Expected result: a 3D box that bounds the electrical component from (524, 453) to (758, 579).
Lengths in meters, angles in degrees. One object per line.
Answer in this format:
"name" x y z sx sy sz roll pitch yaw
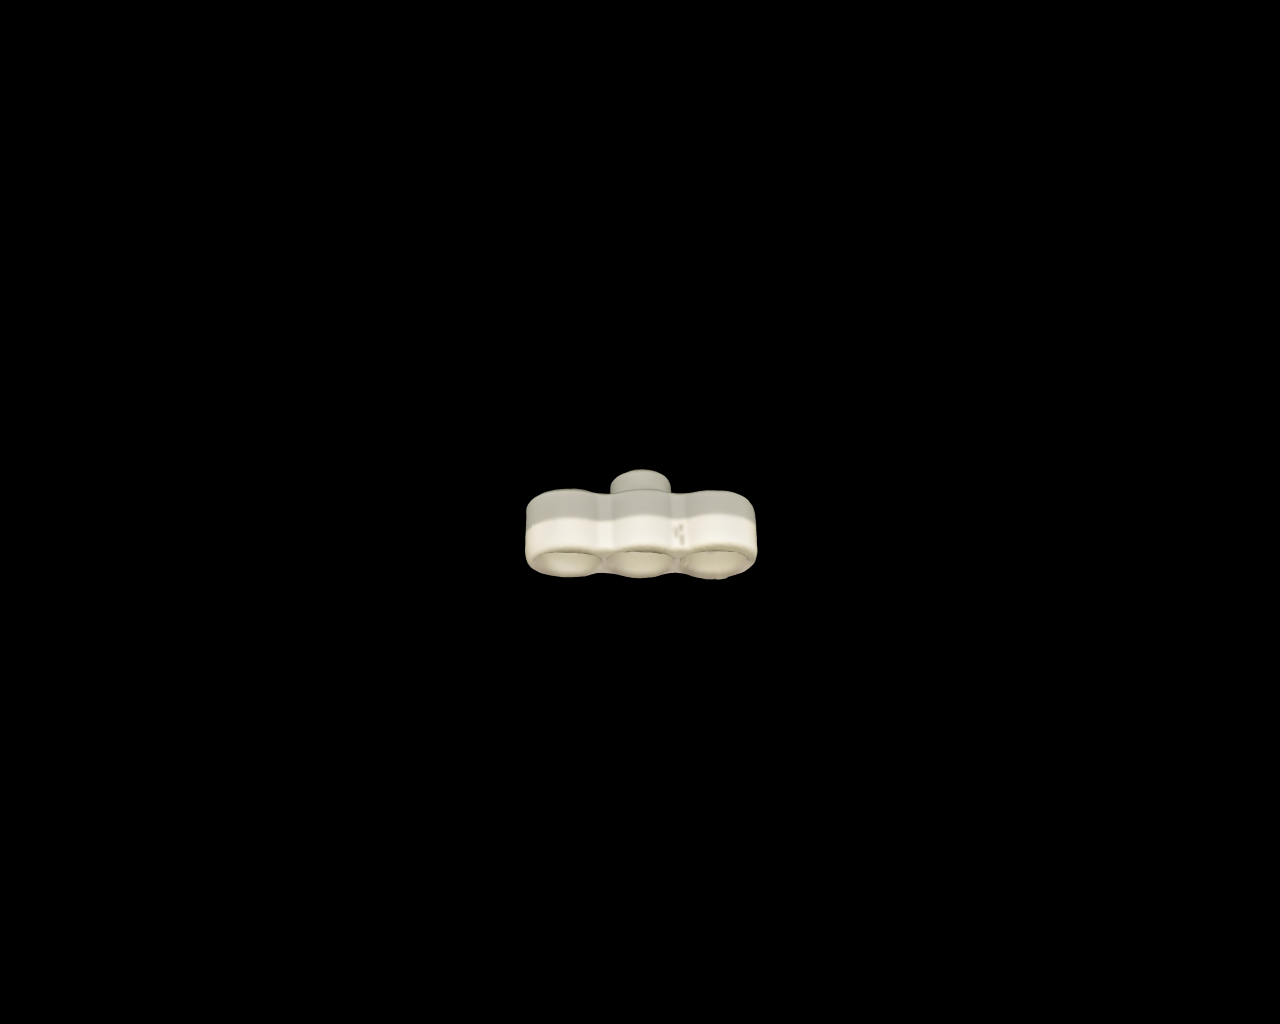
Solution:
"electrical component" 0.001 -0.003 0.650 0.138 0.074 0.052 0 -25 0
